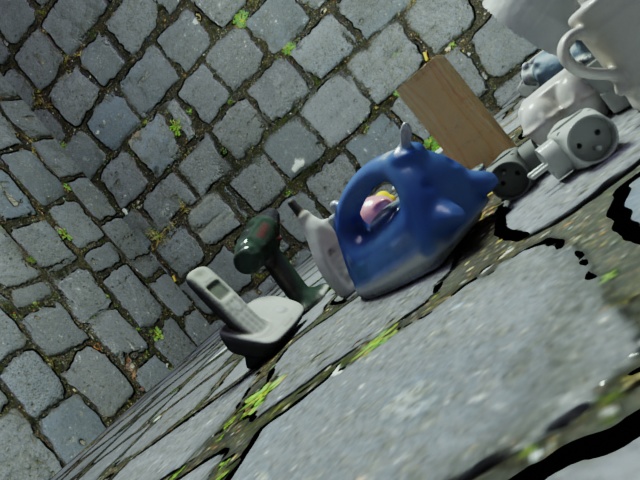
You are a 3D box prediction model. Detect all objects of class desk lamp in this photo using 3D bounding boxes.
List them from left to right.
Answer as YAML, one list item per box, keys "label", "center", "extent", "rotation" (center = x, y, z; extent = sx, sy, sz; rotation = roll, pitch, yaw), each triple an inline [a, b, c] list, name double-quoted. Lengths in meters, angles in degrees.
- label: "desk lamp"
  center: [0.326, -0.275, 0.658]
  extent: [0.203, 0.213, 0.118]
  rotation: [-38, 2, 36]

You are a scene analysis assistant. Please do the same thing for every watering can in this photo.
- label: "watering can"
  center: [0.297, -0.235, 0.549]
  extent: [0.173, 0.194, 0.101]
  rotation: [-40, 2, -20]

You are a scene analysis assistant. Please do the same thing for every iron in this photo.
- label: "iron"
  center: [0.076, -0.025, 0.679]
  extent: [0.119, 0.141, 0.258]
  rotation: [-41, 2, -39]

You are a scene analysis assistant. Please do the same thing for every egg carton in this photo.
- label: "egg carton"
  center: [0.310, -0.171, 0.727]
  extent: [0.107, 0.069, 0.150]
  rotation: [-38, 2, 28]

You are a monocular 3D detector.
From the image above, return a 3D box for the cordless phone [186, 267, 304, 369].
- label: "cordless phone"
  center: [-0.125, 0.102, 0.948]
  extent: [0.094, 0.185, 0.148]
  rotation: [-38, 2, 28]

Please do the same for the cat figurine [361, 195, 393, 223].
- label: "cat figurine"
  center: [0.086, -0.022, 0.802]
  extent: [0.067, 0.118, 0.128]
  rotation: [-39, 2, 4]

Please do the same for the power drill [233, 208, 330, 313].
- label: "power drill"
  center: [-0.077, 0.042, 1.122]
  extent: [0.075, 0.208, 0.230]
  rotation: [-38, 2, 21]

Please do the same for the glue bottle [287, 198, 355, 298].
- label: "glue bottle"
  center: [0.008, 0.003, 0.893]
  extent: [0.078, 0.173, 0.037]
  rotation: [-40, 2, -28]

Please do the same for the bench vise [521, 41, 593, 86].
- label: "bench vise"
  center: [0.346, -0.300, 0.784]
  extent: [0.207, 0.220, 0.122]
  rotation: [-38, 2, 33]

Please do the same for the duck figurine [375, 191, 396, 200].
- label: "duck figurine"
  center: [0.143, -0.060, 1.180]
  extent: [0.077, 0.086, 0.105]
  rotation: [-39, 2, 22]

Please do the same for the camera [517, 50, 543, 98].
- label: "camera"
  center: [0.484, -0.349, 1.171]
  extent: [0.136, 0.101, 0.143]
  rotation: [-38, 2, 42]

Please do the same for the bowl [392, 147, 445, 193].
- label: "bowl"
  center: [0.245, -0.139, 1.265]
  extent: [0.167, 0.075, 0.167]
  rotation: [-39, 2, 2]
